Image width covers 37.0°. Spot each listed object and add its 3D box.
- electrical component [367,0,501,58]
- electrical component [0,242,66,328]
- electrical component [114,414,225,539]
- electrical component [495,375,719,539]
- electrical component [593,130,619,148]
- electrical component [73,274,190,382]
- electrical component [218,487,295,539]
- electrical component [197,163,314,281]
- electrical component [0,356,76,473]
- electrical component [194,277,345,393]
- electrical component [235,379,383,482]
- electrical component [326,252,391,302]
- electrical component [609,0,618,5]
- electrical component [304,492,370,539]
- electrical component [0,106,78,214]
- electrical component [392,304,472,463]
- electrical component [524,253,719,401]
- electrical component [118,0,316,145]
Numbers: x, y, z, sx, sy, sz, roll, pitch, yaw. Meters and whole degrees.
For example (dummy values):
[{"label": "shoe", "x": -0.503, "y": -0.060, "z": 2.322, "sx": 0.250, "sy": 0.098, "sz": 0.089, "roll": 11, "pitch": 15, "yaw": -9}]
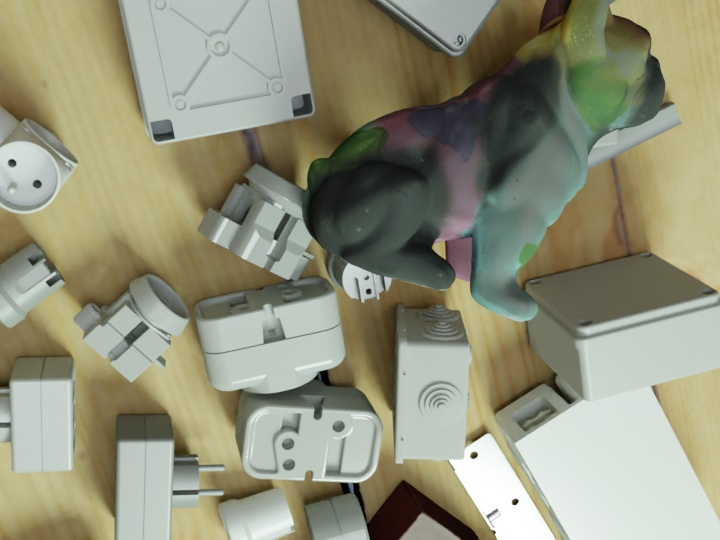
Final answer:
[{"label": "electrical component", "x": 0.047, "y": -0.212, "z": 0.694, "sx": 0.109, "sy": 0.056, "sz": 0.108, "roll": 34, "pitch": 95, "yaw": -18}, {"label": "electrical component", "x": -0.222, "y": 0.009, "z": 0.701, "sx": 0.046, "sy": 0.040, "sz": 0.040, "roll": -37, "pitch": 109, "yaw": -8}, {"label": "electrical component", "x": -0.132, "y": 0.148, "z": 0.752, "sx": 0.076, "sy": 0.047, "sz": 0.083, "roll": 1, "pitch": 104, "yaw": -13}, {"label": "electrical component", "x": 0.193, "y": 0.163, "z": 0.821, "sx": 0.105, "sy": 0.060, "sz": 0.186, "roll": -32, "pitch": 109, "yaw": -3}, {"label": "electrical component", "x": 0.129, "y": -0.121, "z": 0.741, "sx": 0.083, "sy": 0.047, "sz": 0.075, "roll": -9, "pitch": 105, "yaw": -11}, {"label": "electrical component", "x": -0.148, "y": 0.036, "z": 0.721, "sx": 0.055, "sy": 0.048, "sz": 0.066, "roll": -42, "pitch": 109, "yaw": 8}, {"label": "electrical component", "x": -0.075, "y": 0.181, "z": 0.778, "sx": 0.046, "sy": 0.040, "sz": 0.040, "roll": -18, "pitch": 107, "yaw": -13}, {"label": "electrical component", "x": -0.060, "y": -0.034, "z": 0.715, "sx": 0.078, "sy": 0.058, "sz": 0.057, "roll": 27, "pitch": 94, "yaw": -38}, {"label": "electrical component", "x": -0.230, "y": 0.096, "z": 0.717, "sx": 0.077, "sy": 0.047, "sz": 0.065, "roll": 0, "pitch": 104, "yaw": -13}, {"label": "electrical component", "x": -0.061, "y": 0.046, "z": 0.738, "sx": 0.095, "sy": 0.053, "sz": 0.059, "roll": -12, "pitch": 106, "yaw": -9}, {"label": "electrical component", "x": -0.038, "y": 0.111, "z": 0.757, "sx": 0.095, "sy": 0.059, "sz": 0.053, "roll": 5, "pitch": 103, "yaw": -14}, {"label": "electrical component", "x": 0.000, "y": 0.000, "z": 0.744, "sx": 0.040, "sy": 0.046, "sz": 0.040, "roll": -3, "pitch": 105, "yaw": -12}, {"label": "electrical component", "x": 0.170, "y": -0.211, "z": 0.719, "sx": 0.096, "sy": 0.061, "sz": 0.061, "roll": -30, "pitch": 108, "yaw": -4}, {"label": "electrical component", "x": -0.025, "y": 0.238, "z": 0.796, "sx": 0.074, "sy": 0.052, "sz": 0.138, "roll": -14, "pitch": 107, "yaw": -9}, {"label": "electrical component", "x": -0.218, "y": -0.075, "z": 0.660, "sx": 0.079, "sy": 0.077, "sz": 0.044, "roll": 42, "pitch": 92, "yaw": -18}, {"label": "electrical component", "x": 0.049, "y": 0.078, "z": 0.748, "sx": 0.048, "sy": 0.099, "sz": 0.099, "roll": 1, "pitch": 104, "yaw": 0}, {"label": "electrical component", "x": 0.185, "y": 0.038, "z": 0.762, "sx": 0.109, "sy": 0.108, "sz": 0.056, "roll": -13, "pitch": 109, "yaw": -9}, {"label": "electrical component", "x": -0.091, "y": -0.143, "z": 0.681, "sx": 0.109, "sy": 0.056, "sz": 0.108, "roll": -12, "pitch": 106, "yaw": -9}]
